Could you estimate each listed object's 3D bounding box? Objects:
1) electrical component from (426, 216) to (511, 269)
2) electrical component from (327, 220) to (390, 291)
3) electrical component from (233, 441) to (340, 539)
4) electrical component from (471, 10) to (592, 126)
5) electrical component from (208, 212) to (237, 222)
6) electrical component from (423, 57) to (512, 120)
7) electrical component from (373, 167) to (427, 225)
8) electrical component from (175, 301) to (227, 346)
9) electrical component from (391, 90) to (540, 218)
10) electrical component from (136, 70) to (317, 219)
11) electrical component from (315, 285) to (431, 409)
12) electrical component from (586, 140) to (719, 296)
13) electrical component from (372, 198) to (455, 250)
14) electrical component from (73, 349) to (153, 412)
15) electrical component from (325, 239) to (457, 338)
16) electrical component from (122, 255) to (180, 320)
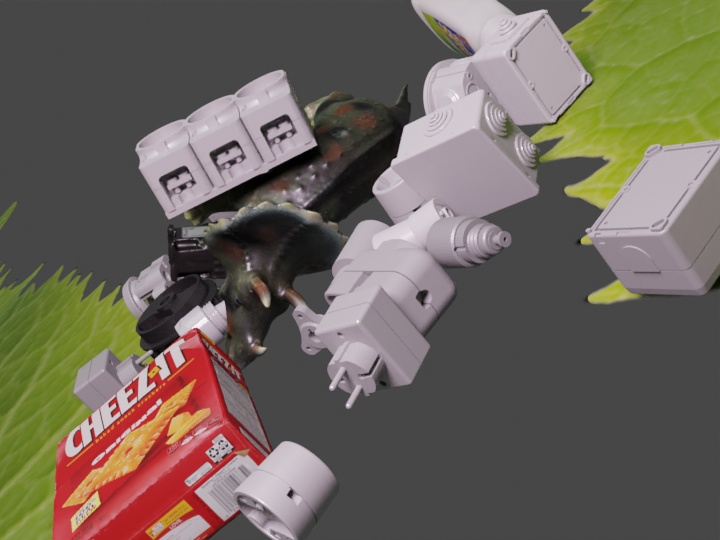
[{"bbox_3d":[0.085,-0.022,0.821,0.040,0.040,0.078,-50,25,-24],"label":"electrical component"},{"bbox_3d":[0.000,0.000,0.910,0.043,0.043,0.081,-18,31,42],"label":"electrical component"},{"bbox_3d":[-0.046,0.145,0.698,0.047,0.055,0.055,-48,23,-28],"label":"electrical component"},{"bbox_3d":[0.146,-0.182,0.953,0.061,0.096,0.061,-48,23,-18],"label":"electrical component"},{"bbox_3d":[-0.148,-0.090,1.242,0.062,0.096,0.061,-30,23,23],"label":"electrical component"},{"bbox_3d":[0.102,-0.159,1.004,0.051,0.080,0.080,-3,42,47],"label":"electrical component"},{"bbox_3d":[0.044,-0.068,0.962,0.055,0.047,0.055,-33,23,16],"label":"electrical component"},{"bbox_3d":[-0.144,0.051,1.041,0.062,0.043,0.043,-40,22,-6],"label":"electrical component"},{"bbox_3d":[0.088,-0.090,0.872,0.100,0.100,0.048,-21,41,38],"label":"electrical component"},{"bbox_3d":[-0.123,-0.119,0.983,0.150,0.061,0.089,-26,23,4],"label":"electrical component"},{"bbox_3d":[0.002,0.063,0.760,0.047,0.065,0.076,-17,32,44],"label":"electrical component"},{"bbox_3d":[0.195,-0.033,0.643,0.096,0.061,0.062,-49,24,-22],"label":"electrical component"},{"bbox_3d":[0.048,-0.028,0.878,0.065,0.044,0.044,-36,22,23],"label":"electrical component"},{"bbox_3d":[-0.222,0.106,1.029,0.077,0.065,0.047,-37,22,7],"label":"electrical component"},{"bbox_3d":[0.026,0.016,0.826,0.059,0.053,0.095,-50,24,-22],"label":"electrical component"},{"bbox_3d":[-0.228,0.024,1.206,0.057,0.058,0.078,-31,24,16],"label":"electrical component"}]
